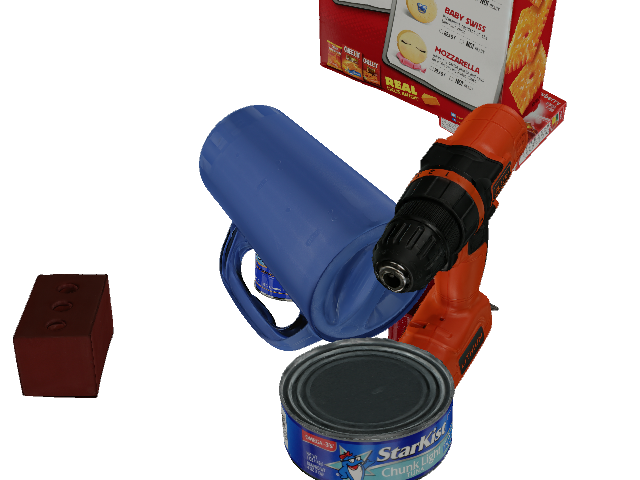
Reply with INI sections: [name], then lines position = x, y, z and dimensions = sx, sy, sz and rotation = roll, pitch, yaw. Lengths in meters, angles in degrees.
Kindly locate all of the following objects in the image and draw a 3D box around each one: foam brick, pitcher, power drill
[foam brick]
position = -0.177, 0.065, 0.742
dimensions = 0.053, 0.051, 0.078
rotation = 0, 31, -2
[pitcher]
position = -0.022, -0.018, 0.991
dimensions = 0.149, 0.145, 0.243
rotation = -11, 39, -33
[power drill]
position = 0.083, 0.022, 0.724
dimensions = 0.057, 0.188, 0.184
rotation = 22, 45, 20

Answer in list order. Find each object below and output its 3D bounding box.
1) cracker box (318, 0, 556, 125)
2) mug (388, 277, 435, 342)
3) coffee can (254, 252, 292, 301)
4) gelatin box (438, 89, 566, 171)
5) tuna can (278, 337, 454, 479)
[cracker box]
position = 0.081, -0.195, 0.737
dimensions = 0.164, 0.214, 0.072
rotation = 28, 51, 27
[mug]
position = 0.125, 0.099, 1.173
dimensions = 0.093, 0.081, 0.117
rotation = -24, 40, -35
[coffee can]
position = -0.040, 0.000, 1.500
dimensions = 0.103, 0.140, 0.103
rotation = 3, 25, -1
[gelatin box]
position = 0.160, -0.113, 0.948
dimensions = 0.089, 0.073, 0.030
rotation = 35, -22, 26
[tuna can]
position = 0.023, 0.084, 0.527
dimensions = 0.086, 0.034, 0.086
rotation = -2, 26, 1
